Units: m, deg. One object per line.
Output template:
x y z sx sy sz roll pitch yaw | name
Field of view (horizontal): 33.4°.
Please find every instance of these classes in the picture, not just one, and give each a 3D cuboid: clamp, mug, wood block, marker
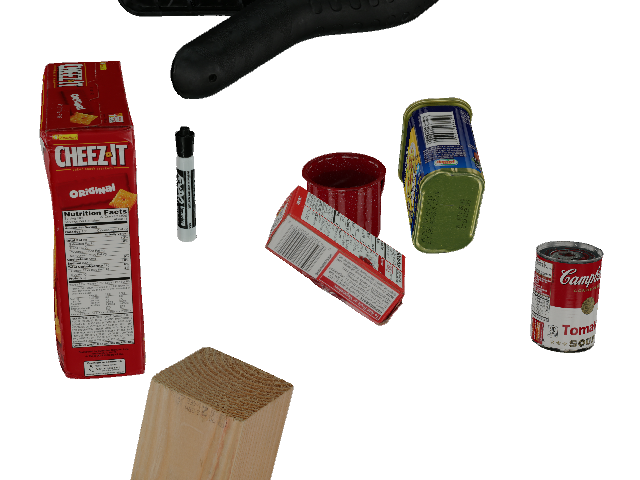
-0.009 -0.113 0.508 0.171 0.039 0.120 -14 43 -6 | clamp
0.034 -0.048 1.204 0.093 0.081 0.117 19 36 31 | mug
-0.101 0.207 0.896 0.090 0.206 0.090 21 21 20 | wood block
-0.133 -0.056 1.056 0.020 0.121 0.020 2 29 -1 | marker

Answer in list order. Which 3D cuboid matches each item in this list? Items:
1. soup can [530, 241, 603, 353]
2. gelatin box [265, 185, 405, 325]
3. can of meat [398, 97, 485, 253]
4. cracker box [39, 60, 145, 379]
0.257 0.059 1.118 0.068 0.102 0.068 1 17 0 | soup can
0.011 0.008 0.673 0.089 0.030 0.073 35 16 -7 | gelatin box
0.099 -0.051 0.875 0.057 0.084 0.102 -2 -41 -3 | can of meat
-0.186 -0.020 0.868 0.072 0.214 0.164 -4 27 -13 | cracker box
